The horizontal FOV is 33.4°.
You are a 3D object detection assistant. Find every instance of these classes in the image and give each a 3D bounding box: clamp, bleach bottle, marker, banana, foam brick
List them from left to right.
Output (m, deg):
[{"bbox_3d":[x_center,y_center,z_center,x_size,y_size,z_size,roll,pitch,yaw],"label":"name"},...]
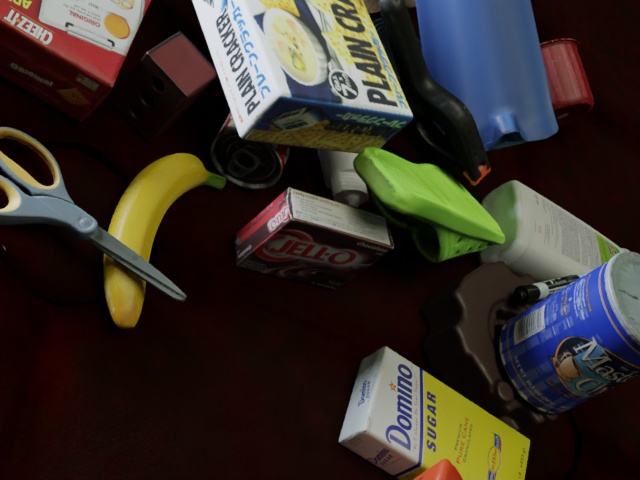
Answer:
[{"bbox_3d":[-0.137,-0.015,0.883,0.069,0.037,0.197,39,46,-12],"label":"banana"},{"bbox_3d":[-0.136,-0.133,0.929,0.053,0.078,0.051,47,46,-4],"label":"foam brick"},{"bbox_3d":[0.097,-0.144,1.056,0.210,0.165,0.036,46,67,1],"label":"clamp"},{"bbox_3d":[0.235,0.049,1.086,0.120,0.020,0.020,-8,69,-45],"label":"marker"},{"bbox_3d":[0.287,0.029,1.184,0.250,0.068,0.102,26,51,-27],"label":"bleach bottle"}]

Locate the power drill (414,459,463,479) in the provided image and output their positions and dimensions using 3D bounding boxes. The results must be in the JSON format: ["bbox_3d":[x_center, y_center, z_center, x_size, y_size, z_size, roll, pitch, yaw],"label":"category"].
[{"bbox_3d":[0.149,0.259,0.858,0.187,0.185,0.057,38,47,-2],"label":"power drill"}]

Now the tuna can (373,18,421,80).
[{"bbox_3d":[0.079,-0.200,1.174,0.086,0.034,0.086,20,54,-29],"label":"tuna can"}]

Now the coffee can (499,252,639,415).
[{"bbox_3d":[0.249,0.087,0.979,0.102,0.141,0.103,22,49,-28],"label":"coffee can"}]

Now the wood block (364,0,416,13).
[{"bbox_3d":[0.104,-0.344,1.224,0.205,0.091,0.090,-51,131,-45],"label":"wood block"}]

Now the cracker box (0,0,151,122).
[{"bbox_3d":[-0.230,-0.229,0.916,0.164,0.072,0.213,30,50,-20],"label":"cracker box"}]

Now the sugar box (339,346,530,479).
[{"bbox_3d":[0.106,0.180,0.955,0.176,0.048,0.093,35,47,-19],"label":"sugar box"}]

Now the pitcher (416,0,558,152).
[{"bbox_3d":[0.165,-0.218,1.130,0.144,0.149,0.243,-24,108,-42],"label":"pitcher"}]

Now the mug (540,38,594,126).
[{"bbox_3d":[0.270,-0.183,1.290,0.117,0.093,0.081,-12,76,-10],"label":"mug"}]

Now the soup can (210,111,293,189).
[{"bbox_3d":[-0.053,-0.105,0.986,0.068,0.069,0.102,36,47,-16],"label":"soup can"}]

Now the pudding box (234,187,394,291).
[{"bbox_3d":[-0.006,0.001,0.942,0.113,0.090,0.039,13,56,-34],"label":"pudding box"}]

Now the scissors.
[{"bbox_3d":[-0.200,-0.007,0.815,0.202,0.016,0.096,47,51,12],"label":"scissors"}]
